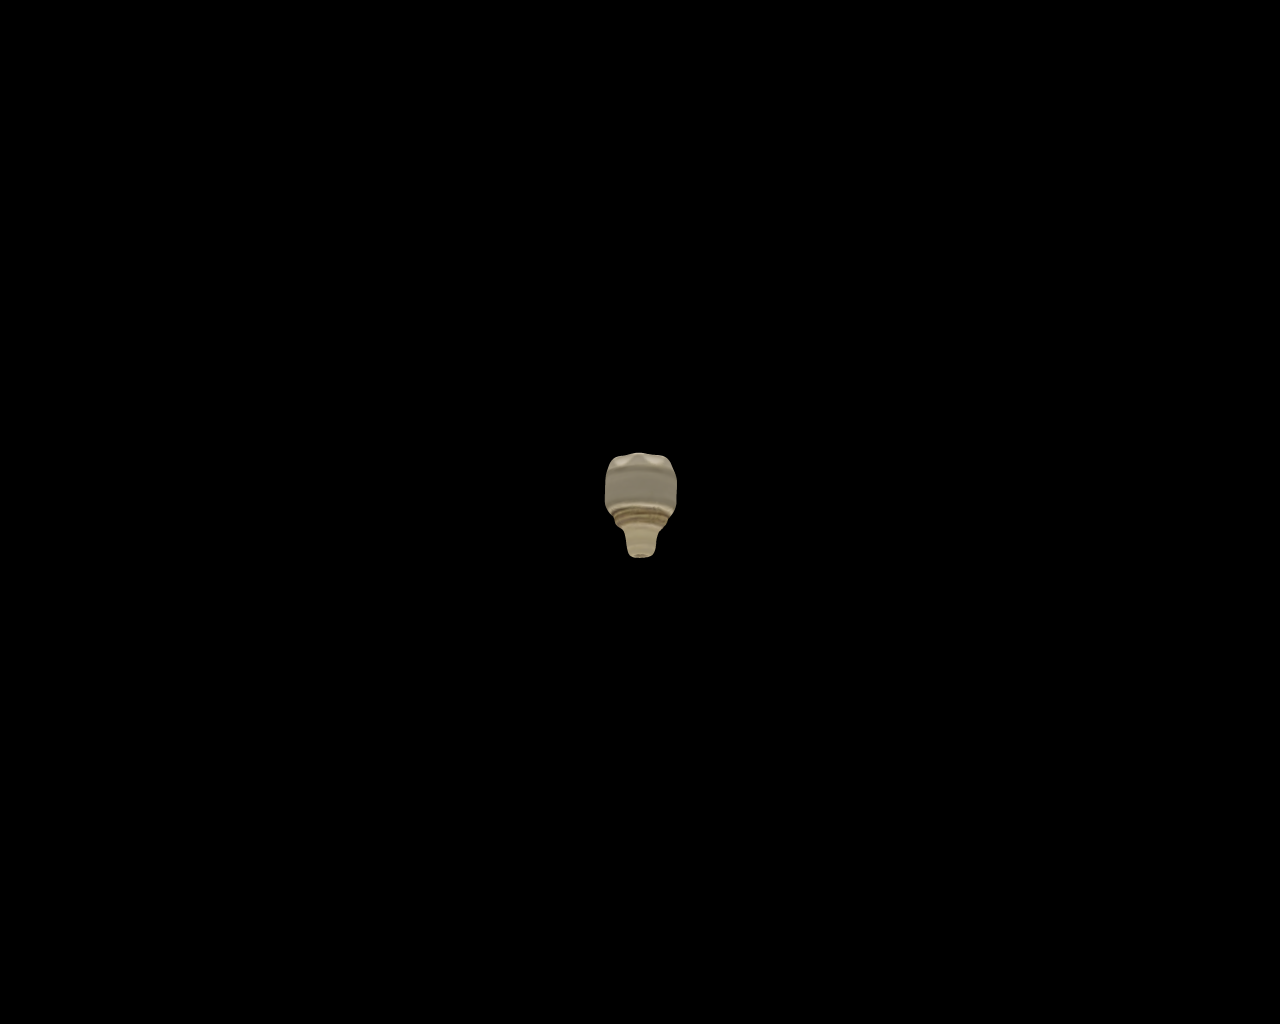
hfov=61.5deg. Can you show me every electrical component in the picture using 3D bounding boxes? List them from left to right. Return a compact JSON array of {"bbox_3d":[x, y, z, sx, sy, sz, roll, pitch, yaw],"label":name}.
[{"bbox_3d":[0.001,-0.003,0.650,0.043,0.062,0.043,0,-14,0],"label":"electrical component"}]
